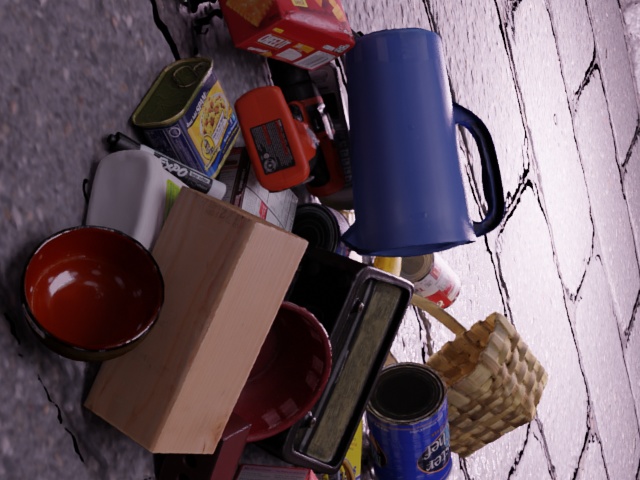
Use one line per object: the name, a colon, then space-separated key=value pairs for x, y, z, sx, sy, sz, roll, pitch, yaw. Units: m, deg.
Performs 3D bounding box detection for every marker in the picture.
marker: x=-0.141 y=-0.067 z=0.981 sx=0.121 sy=0.020 sz=0.020 roll=26 pitch=60 yaw=-29

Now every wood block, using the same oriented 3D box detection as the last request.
wood block: x=-0.106 y=0.070 z=0.917 sx=0.090 sy=0.090 sz=0.206 roll=20 pitch=95 yaw=-59

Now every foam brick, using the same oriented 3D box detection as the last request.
foam brick: x=-0.107 y=0.197 z=0.988 sx=0.051 sy=0.053 sz=0.078 roll=-15 pitch=128 yaw=-60

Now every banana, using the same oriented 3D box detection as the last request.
banana: x=0.070 y=0.055 z=1.389 sx=0.069 sy=0.037 sz=0.197 roll=46 pitch=44 yaw=-25

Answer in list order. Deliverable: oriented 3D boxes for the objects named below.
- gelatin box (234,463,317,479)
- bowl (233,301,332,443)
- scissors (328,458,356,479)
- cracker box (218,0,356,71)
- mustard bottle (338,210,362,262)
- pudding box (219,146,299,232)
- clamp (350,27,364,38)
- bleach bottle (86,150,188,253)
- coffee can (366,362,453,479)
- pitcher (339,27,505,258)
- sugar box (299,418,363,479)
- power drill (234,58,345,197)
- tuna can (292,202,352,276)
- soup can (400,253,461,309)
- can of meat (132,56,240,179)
gelatin box: x=-0.037 y=0.266 z=1.101 sx=0.073 sy=0.089 sz=0.030 roll=63 pitch=38 yaw=-35
bowl: x=-0.073 y=0.117 z=1.039 sx=0.162 sy=0.162 sz=0.055 roll=66 pitch=-8 yaw=-32
scissors: x=0.030 y=0.342 z=1.204 sx=0.096 sy=0.016 sz=0.202 roll=-37 pitch=120 yaw=-55
cracker box: x=-0.054 y=-0.294 z=1.107 sx=0.164 sy=0.072 sz=0.214 roll=1 pitch=68 yaw=-62
mustard bottle: x=0.018 y=0.062 z=1.264 sx=0.096 sy=0.058 sz=0.191 roll=4 pitch=83 yaw=-64
pudding box: x=-0.068 y=-0.035 z=1.139 sx=0.113 sy=0.039 sz=0.090 roll=51 pitch=41 yaw=-50
clamp: x=0.068 y=-0.218 z=1.305 sx=0.210 sy=0.036 sz=0.164 roll=47 pitch=14 yaw=21
bleach bottle: x=-0.119 y=0.005 z=1.016 sx=0.250 sy=0.068 sz=0.102 roll=33 pitch=60 yaw=-58
coffee can: x=0.111 y=0.237 z=1.334 sx=0.102 sy=0.103 sz=0.140 roll=-62 pitch=152 yaw=-45
pitcher: x=0.103 y=-0.104 z=1.174 sx=0.149 sy=0.145 sz=0.243 roll=0 pitch=83 yaw=-54
sugar box: x=0.013 y=0.247 z=1.242 sx=0.093 sy=0.048 sz=0.176 roll=22 pitch=66 yaw=-59
power drill: x=-0.032 y=-0.129 z=1.151 sx=0.187 sy=0.057 sz=0.184 roll=-31 pitch=101 yaw=-73
tuna can: x=-0.008 y=0.001 z=1.195 sx=0.033 sy=0.086 sz=0.086 roll=19 pitch=70 yaw=-58
soup can: x=0.148 y=0.050 z=1.496 sx=0.102 sy=0.069 sz=0.068 roll=42 pitch=50 yaw=-51
can of meat: x=-0.125 y=-0.112 z=1.027 sx=0.084 sy=0.058 sz=0.102 roll=64 pitch=36 yaw=-38
